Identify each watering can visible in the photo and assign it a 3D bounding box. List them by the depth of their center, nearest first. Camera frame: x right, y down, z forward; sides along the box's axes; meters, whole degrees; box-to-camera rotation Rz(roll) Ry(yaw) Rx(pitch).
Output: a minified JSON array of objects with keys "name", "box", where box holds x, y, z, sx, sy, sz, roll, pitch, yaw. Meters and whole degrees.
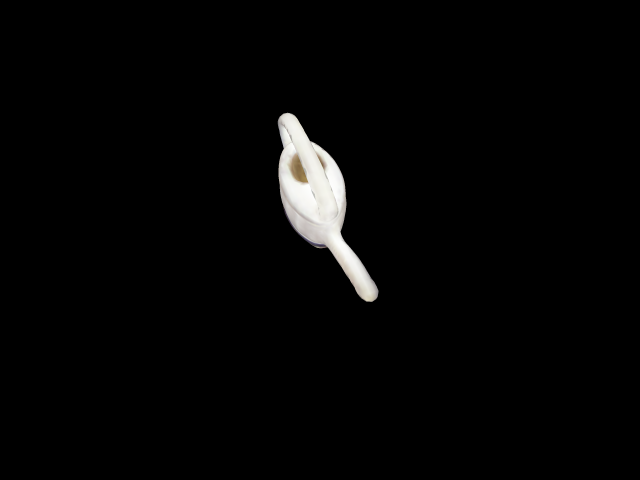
[{"name":"watering can","box":[0.003,-0.043,0.850,0.104,0.352,0.221,-21,-17,-6]}]
